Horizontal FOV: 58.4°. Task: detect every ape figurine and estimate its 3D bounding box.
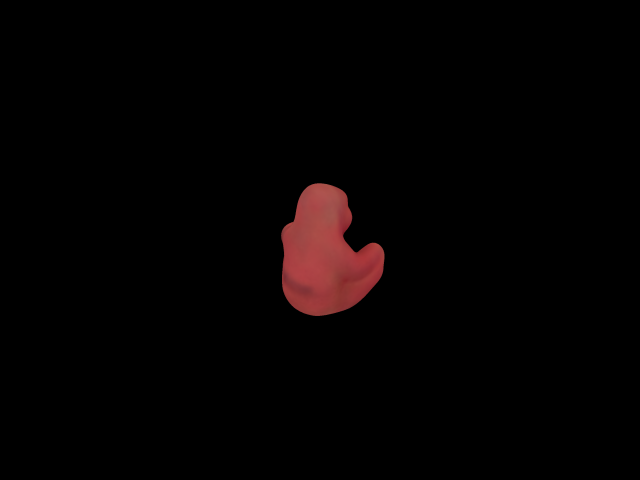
[{"bbox_3d":[0.004,0.001,0.400,0.077,0.092,0.076,30,49,31],"label":"ape figurine"}]
